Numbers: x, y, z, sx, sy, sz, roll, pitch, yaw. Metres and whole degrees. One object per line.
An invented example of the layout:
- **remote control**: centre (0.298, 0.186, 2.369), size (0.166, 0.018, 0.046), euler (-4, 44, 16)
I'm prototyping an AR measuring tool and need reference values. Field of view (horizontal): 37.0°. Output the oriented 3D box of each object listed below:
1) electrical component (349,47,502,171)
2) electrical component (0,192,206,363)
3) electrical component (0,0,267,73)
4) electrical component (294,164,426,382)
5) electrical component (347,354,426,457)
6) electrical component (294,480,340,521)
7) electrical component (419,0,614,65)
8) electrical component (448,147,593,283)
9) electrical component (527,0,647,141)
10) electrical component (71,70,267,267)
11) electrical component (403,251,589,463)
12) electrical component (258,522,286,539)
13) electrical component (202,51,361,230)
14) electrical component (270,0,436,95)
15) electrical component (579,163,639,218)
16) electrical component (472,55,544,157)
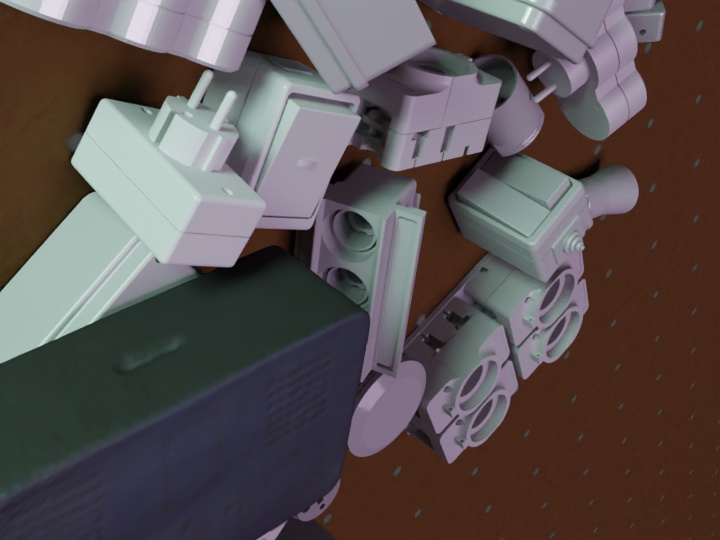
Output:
- **electrical component**: centre (0.039, -0.102, 0.657), size (0.089, 0.050, 0.055), euler (-18, 131, -44)
- **electrical component**: centre (-0.133, 0.029, 0.541), size (0.113, 0.057, 0.078), euler (-51, 147, -9)
- **electrical component**: centre (-0.092, -0.136, 0.457), size (0.138, 0.052, 0.073), euler (5, 114, -54)
- **electrical component**: centre (0.000, 0.000, 0.680), size (0.063, 0.079, 0.121), euler (-51, 154, -52)
- **electrical component**: centre (0.006, 0.090, 0.777), size (0.080, 0.051, 0.080), euler (-33, 140, -32)
- **electrical component**: centre (-0.047, 0.142, 0.749), size (0.045, 0.055, 0.045), euler (-32, 140, -32)
- **electrical component**: centre (0.079, -0.165, 0.598), size (0.078, 0.113, 0.057), euler (13, 104, -56)
- **electrical component**: centre (0.120, -0.041, 0.771), size (0.061, 0.096, 0.061), euler (-49, 146, -12)
- **electrical component**: centre (0.141, -0.140, 0.716), size (0.074, 0.052, 0.138), euler (-39, 134, -13)
- **electrical component**: centre (-0.081, -0.056, 0.501), size (0.047, 0.083, 0.075), euler (3, 125, -53)
- **electrical component**: centre (0.109, 0.057, 0.874), size (0.186, 0.060, 0.105), euler (-45, 146, -17)
- **electrical component**: centre (-0.111, 0.177, 0.668), size (0.109, 0.056, 0.108), euler (-25, 155, -39)
- **electrical component**: centre (-0.049, -0.060, 0.569), size (0.062, 0.061, 0.096), euler (-1, 118, -52)
- **electrical component**: centre (-0.016, -0.147, 0.512), size (0.057, 0.078, 0.113), euler (-28, 147, 8)
- **electrical component**: centre (0.198, -0.062, 0.906), size (0.065, 0.044, 0.044), euler (-18, 131, -37)
- **electrical component**: centre (0.099, -0.108, 0.736), size (0.043, 0.043, 0.081), euler (-55, 147, -2)
